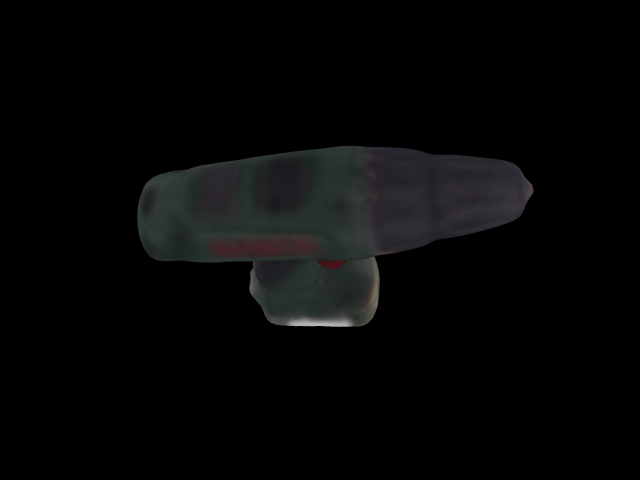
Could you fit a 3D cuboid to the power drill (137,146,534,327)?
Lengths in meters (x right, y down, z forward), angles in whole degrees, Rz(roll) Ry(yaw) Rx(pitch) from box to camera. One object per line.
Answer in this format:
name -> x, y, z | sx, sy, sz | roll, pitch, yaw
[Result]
power drill -> 0.004, 0.001, 0.400 | 0.229, 0.208, 0.075 | 0, 69, 0
